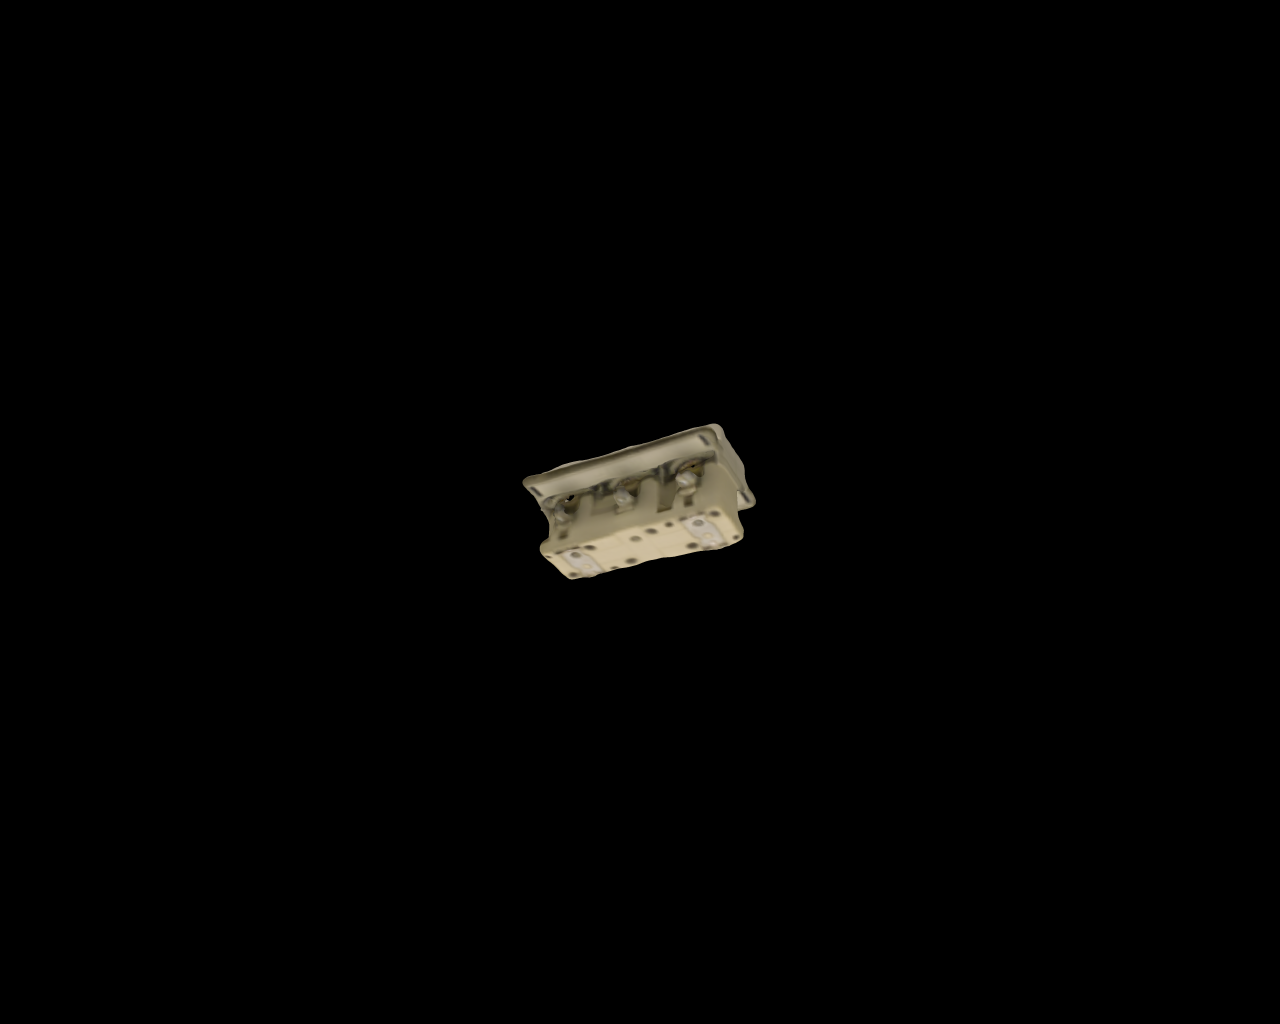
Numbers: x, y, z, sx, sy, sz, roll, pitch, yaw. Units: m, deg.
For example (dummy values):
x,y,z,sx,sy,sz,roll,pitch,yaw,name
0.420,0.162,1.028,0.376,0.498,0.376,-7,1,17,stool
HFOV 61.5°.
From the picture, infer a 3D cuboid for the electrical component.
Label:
x,y,z,sx,sy,sz,roll,pitch,yaw,name
0.001,-0.003,0.650,0.121,0.063,0.078,-14,-36,20,electrical component
